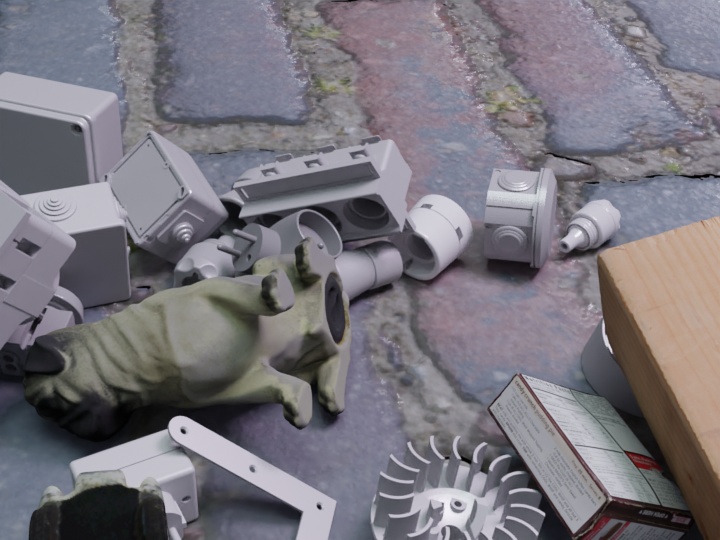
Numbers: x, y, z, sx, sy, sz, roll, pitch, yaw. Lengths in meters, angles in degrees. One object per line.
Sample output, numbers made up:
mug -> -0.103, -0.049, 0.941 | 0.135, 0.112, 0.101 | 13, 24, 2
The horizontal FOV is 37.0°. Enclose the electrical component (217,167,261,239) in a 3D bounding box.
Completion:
electrical component -> -0.092, -0.055, 0.893 | 0.045, 0.045, 0.055 | 18, 40, 18

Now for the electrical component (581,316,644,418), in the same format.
electrical component -> 0.212, 0.061, 0.770 | 0.099, 0.064, 0.099 | 1, 52, -2

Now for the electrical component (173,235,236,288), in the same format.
electrical component -> -0.114, -0.003, 0.828 | 0.043, 0.043, 0.062 | 14, 38, 13

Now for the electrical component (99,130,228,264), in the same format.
electrical component -> -0.150, -0.051, 0.853 | 0.062, 0.061, 0.096 | -43, 56, 10

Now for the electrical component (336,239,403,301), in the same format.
electrical component -> 0.000, 0.000, 0.834 | 0.065, 0.044, 0.044 | -19, 43, -31

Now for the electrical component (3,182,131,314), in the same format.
electrical component -> -0.220, -0.015, 0.793 | 0.100, 0.099, 0.048 | -11, 53, -17

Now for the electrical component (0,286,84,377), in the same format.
electrical component -> -0.225, 0.044, 0.761 | 0.066, 0.048, 0.055 | 7, 46, 5

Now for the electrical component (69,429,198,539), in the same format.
electrical component -> -0.127, 0.144, 0.637 | 0.066, 0.047, 0.076 | -17, 42, -23

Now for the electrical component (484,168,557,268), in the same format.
electrical component -> 0.130, -0.043, 0.866 | 0.051, 0.080, 0.080 | 6, 38, 13

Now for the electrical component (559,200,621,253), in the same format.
electrical component -> 0.188, -0.033, 0.892 | 0.035, 0.035, 0.061 | 33, 49, 32

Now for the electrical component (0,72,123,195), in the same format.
electrical component -> -0.255, -0.097, 0.886 | 0.109, 0.108, 0.056 | 13, 37, 12

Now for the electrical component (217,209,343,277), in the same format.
electrical component -> -0.067, -0.011, 0.789 | 0.079, 0.077, 0.043 | 21, 42, -38

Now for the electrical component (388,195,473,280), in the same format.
electrical component -> 0.055, -0.025, 0.858 | 0.055, 0.055, 0.047 | 25, 47, 25

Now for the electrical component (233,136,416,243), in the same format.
electrical component -> -0.024, -0.058, 0.835 | 0.121, 0.078, 0.063 | -8, 47, 29

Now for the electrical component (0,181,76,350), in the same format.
electrical component -> -0.279, 0.027, 0.694 | 0.105, 0.060, 0.186 | 33, 86, 33
